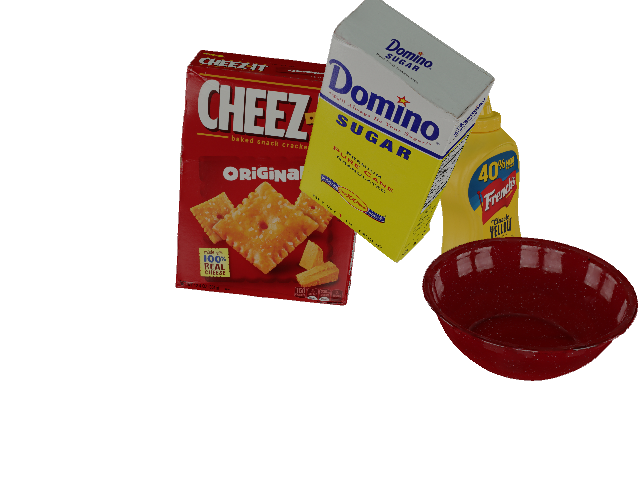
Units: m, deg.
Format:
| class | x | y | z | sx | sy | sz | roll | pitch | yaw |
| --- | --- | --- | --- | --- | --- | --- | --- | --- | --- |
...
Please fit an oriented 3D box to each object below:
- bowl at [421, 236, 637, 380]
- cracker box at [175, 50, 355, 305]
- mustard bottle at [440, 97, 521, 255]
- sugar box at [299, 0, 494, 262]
| class | x | y | z | sx | sy | sz | roll | pitch | yaw |
| --- | --- | --- | --- | --- | --- | --- | --- | --- | --- |
| bowl | 0.157 | 0.059 | 0.822 | 0.162 | 0.055 | 0.162 | 0 | 30 | 0 |
| cracker box | -0.043 | -0.054 | 0.973 | 0.164 | 0.214 | 0.072 | 7 | 23 | 2 |
| mustard bottle | 0.156 | -0.049 | 1.037 | 0.096 | 0.192 | 0.058 | -21 | 25 | -38 |
| sugar box | 0.041 | -0.064 | 0.683 | 0.093 | 0.048 | 0.176 | 37 | -25 | 13 |
